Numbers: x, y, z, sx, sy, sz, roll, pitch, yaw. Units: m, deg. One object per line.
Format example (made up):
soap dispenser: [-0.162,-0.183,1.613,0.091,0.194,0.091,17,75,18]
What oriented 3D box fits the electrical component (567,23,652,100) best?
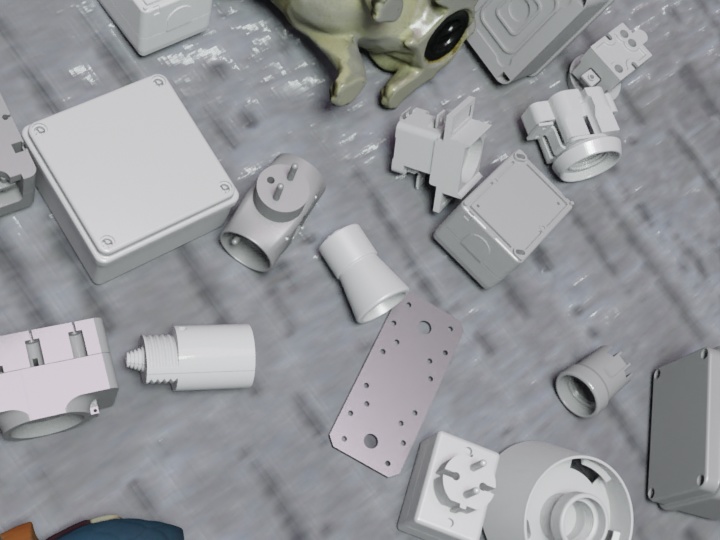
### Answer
electrical component: [0.205,-0.168,0.899,0.066,0.055,0.048,-38,85,-27]

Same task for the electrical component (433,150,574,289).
electrical component: [0.110,-0.040,0.818,0.061,0.061,0.096,45,55,2]

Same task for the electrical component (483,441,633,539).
electrical component: [0.138,0.171,0.749,0.099,0.064,0.099,2,85,-24]

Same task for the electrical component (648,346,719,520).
electrical component: [0.258,0.120,0.791,0.057,0.078,0.113,17,65,-15]

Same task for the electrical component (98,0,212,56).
electrical component: [-0.160,-0.215,0.797,0.062,0.061,0.096,-30,73,-26]

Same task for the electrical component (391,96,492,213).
electrical component: [0.059,-0.090,0.811,0.064,0.081,0.042,20,36,19]

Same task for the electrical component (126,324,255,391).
electrical component: [-0.114,0.058,0.711,0.081,0.043,0.043,0,70,-18]

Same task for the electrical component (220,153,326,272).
electrical component: [-0.057,-0.048,0.752,0.043,0.079,0.077,32,63,0]

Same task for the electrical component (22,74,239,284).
electrical component: [-0.158,-0.063,0.737,0.109,0.056,0.108,-28,80,-26]

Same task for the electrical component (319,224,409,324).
electrical component: [0.000,0.000,0.774,0.044,0.044,0.065,-27,75,-25]

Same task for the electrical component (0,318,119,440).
electrical component: [-0.201,0.071,0.673,0.089,0.050,0.055,-11,72,-22]

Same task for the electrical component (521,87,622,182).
electrical component: [0.176,-0.108,0.865,0.078,0.058,0.057,-10,70,-22]

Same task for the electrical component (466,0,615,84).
electrical component: [0.142,-0.213,0.861,0.057,0.113,0.078,-27,79,-44]

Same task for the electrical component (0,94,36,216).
electrical component: [-0.255,-0.082,0.712,0.050,0.055,0.089,-23,78,-25]

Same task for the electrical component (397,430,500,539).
electrical component: [0.066,0.144,0.718,0.047,0.076,0.065,23,64,-9]

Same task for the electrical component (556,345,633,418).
electrical component: [0.175,0.082,0.801,0.046,0.040,0.040,-32,82,-32]
